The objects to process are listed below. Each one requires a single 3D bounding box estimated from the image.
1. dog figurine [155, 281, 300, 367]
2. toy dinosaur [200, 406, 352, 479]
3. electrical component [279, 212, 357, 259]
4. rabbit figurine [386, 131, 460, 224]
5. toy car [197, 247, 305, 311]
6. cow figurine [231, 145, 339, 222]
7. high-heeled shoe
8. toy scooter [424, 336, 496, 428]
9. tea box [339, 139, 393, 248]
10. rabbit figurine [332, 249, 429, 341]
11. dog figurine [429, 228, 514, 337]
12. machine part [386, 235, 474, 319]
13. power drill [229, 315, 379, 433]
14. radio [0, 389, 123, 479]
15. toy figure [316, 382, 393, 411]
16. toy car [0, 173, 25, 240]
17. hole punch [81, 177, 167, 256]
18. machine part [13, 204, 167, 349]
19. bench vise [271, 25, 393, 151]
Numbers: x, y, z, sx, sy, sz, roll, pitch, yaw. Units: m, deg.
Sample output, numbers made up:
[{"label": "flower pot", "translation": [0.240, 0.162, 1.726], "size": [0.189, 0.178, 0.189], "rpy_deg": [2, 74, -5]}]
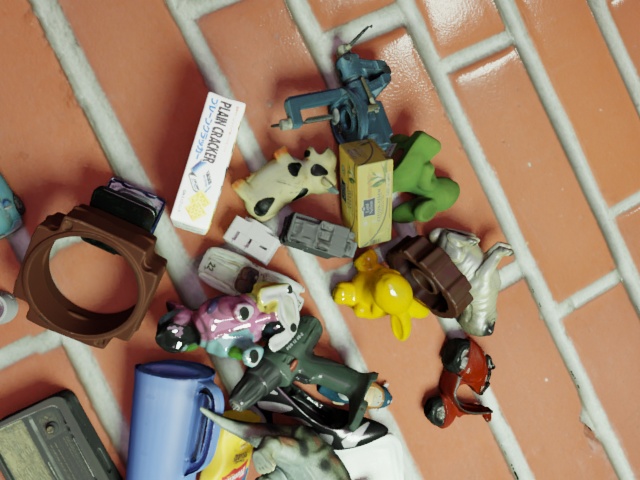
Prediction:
[{"label": "dog figurine", "translation": [-0.166, 0.136, 0.910], "size": [0.191, 0.219, 0.108], "rpy_deg": [-26, 108, -50]}, {"label": "toy dinosaur", "translation": [-0.015, 0.385, 0.870], "size": [0.131, 0.192, 0.404], "rpy_deg": [-36, 88, 22]}, {"label": "electrical component", "translation": [-0.002, -0.003, 0.975], "size": [0.134, 0.115, 0.058], "rpy_deg": [18, 85, -9]}, {"label": "rabbit figurine", "translation": [0.201, -0.105, 1.028], "size": [0.170, 0.121, 0.159], "rpy_deg": [32, 73, -24]}, {"label": "toy car", "translation": [-0.122, 0.078, 0.973], "size": [0.202, 0.056, 0.073], "rpy_deg": [26, 82, -10]}, {"label": "cow figurine", "translation": [-0.051, -0.106, 0.984], "size": [0.195, 0.085, 0.127], "rpy_deg": [-36, 101, -8]}, {"label": "high-heeled shoe", "translation": [-0.005, 0.288, 0.959], "size": [0.249, 0.086, 0.145], "rpy_deg": [-2, 107, 5]}, {"label": "toy scooter", "translation": [0.290, 0.286, 1.045], "size": [0.135, 0.075, 0.183], "rpy_deg": [23, 85, -10]}, {"label": "tea box", "translation": [0.082, -0.084, 0.968], "size": [0.068, 0.098, 0.169], "rpy_deg": [-14, 125, -12]}, {"label": "rabbit figurine", "translation": [0.114, 0.104, 0.967], "size": [0.122, 0.173, 0.162], "rpy_deg": [-43, 92, -15]}, {"label": "dog figurine", "translation": [0.278, 0.083, 1.051], "size": [0.173, 0.121, 0.190], "rpy_deg": [21, 103, 24]}, {"label": "machine part", "translation": [0.202, 0.067, 0.991], "size": [0.056, 0.179, 0.179], "rpy_deg": [-39, 96, -13]}, {"label": "power drill", "translation": [-0.016, 0.241, 0.911], "size": [0.207, 0.085, 0.232], "rpy_deg": [22, 39, 11]}, {"label": "radio", "translation": [-0.425, 0.370, 0.879], "size": [0.131, 0.073, 0.229], "rpy_deg": [-28, 94, -12]}, {"label": "toy figure", "translation": [0.070, 0.284, 1.006], "size": [0.154, 0.058, 0.064], "rpy_deg": [19, 112, -13]}, {"label": "toy car", "translation": [-0.559, -0.075, 0.862], "size": [0.109, 0.103, 0.161], "rpy_deg": [-23, 94, -14]}, {"label": "hole punch", "translation": [-0.337, -0.038, 0.927], "size": [0.142, 0.092, 0.115], "rpy_deg": [24, 110, -13]}, {"label": "machine part", "translation": [-0.369, 0.061, 0.868], "size": [0.201, 0.087, 0.201], "rpy_deg": [25, 106, -12]}, {"label": "bench vise", "translation": [0.030, -0.255, 0.993], "size": [0.241, 0.129, 0.223], "rpy_deg": [-16, 95, -22]}]
